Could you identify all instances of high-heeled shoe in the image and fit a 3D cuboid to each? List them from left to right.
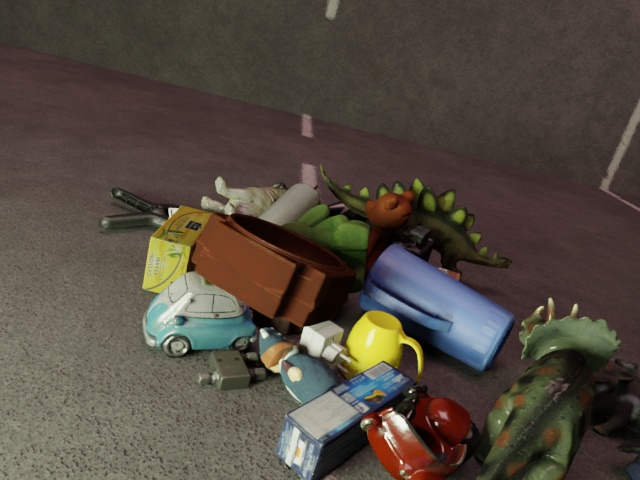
[{"bbox_3d":[0.138,-0.025,1.283,0.249,0.086,0.145,9,23,-24],"label":"high-heeled shoe"}]

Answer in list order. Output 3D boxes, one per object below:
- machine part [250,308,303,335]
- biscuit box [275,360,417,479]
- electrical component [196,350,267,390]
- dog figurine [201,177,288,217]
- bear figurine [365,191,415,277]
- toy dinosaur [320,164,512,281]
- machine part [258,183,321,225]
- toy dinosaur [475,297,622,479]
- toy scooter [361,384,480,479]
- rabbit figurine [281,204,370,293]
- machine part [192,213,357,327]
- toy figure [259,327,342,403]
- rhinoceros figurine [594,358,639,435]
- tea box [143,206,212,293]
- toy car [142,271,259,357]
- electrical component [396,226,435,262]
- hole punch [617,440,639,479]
[{"bbox_3d":[-0.062,0.093,0.898,0.179,0.056,0.179,12,22,-5],"label":"machine part"},{"bbox_3d":[0.039,0.213,0.655,0.059,0.062,0.202,29,25,33],"label":"biscuit box"},{"bbox_3d":[-0.121,0.170,0.713,0.094,0.021,0.063,1,25,-29],"label":"electrical component"},{"bbox_3d":[-0.126,-0.042,1.099,0.190,0.172,0.121,2,-19,-37],"label":"dog figurine"},{"bbox_3d":[0.107,-0.022,1.103,0.132,0.195,0.120,25,26,27],"label":"bear figurine"},{"bbox_3d":[0.205,-0.034,1.197,0.472,0.198,0.105,18,18,3],"label":"toy dinosaur"},{"bbox_3d":[-0.067,-0.043,1.057,0.079,0.079,0.243,21,40,16],"label":"machine part"},{"bbox_3d":[0.286,0.201,0.673,0.131,0.192,0.405,22,21,23],"label":"toy dinosaur"},{"bbox_3d":[0.111,0.225,0.614,0.135,0.075,0.184,44,30,3],"label":"toy scooter"},{"bbox_3d":[-0.002,-0.003,0.923,0.170,0.121,0.159,7,29,3],"label":"rabbit figurine"},{"bbox_3d":[-0.062,0.036,0.771,0.202,0.087,0.201,29,9,21],"label":"machine part"},{"bbox_3d":[-0.037,0.169,0.722,0.058,0.064,0.155,-41,45,-22],"label":"toy figure"},{"bbox_3d":[0.453,0.236,0.807,0.190,0.112,0.073,29,26,14],"label":"rhinoceros figurine"},{"bbox_3d":[-0.238,0.015,0.919,0.068,0.098,0.170,15,19,-2],"label":"tea box"},{"bbox_3d":[-0.164,0.097,0.757,0.162,0.102,0.109,5,24,-19],"label":"toy car"},{"bbox_3d":[0.182,0.039,1.085,0.058,0.134,0.115,22,24,18],"label":"electrical component"},{"bbox_3d":[0.476,0.311,0.695,0.142,0.092,0.116,3,-5,-20],"label":"hole punch"}]
